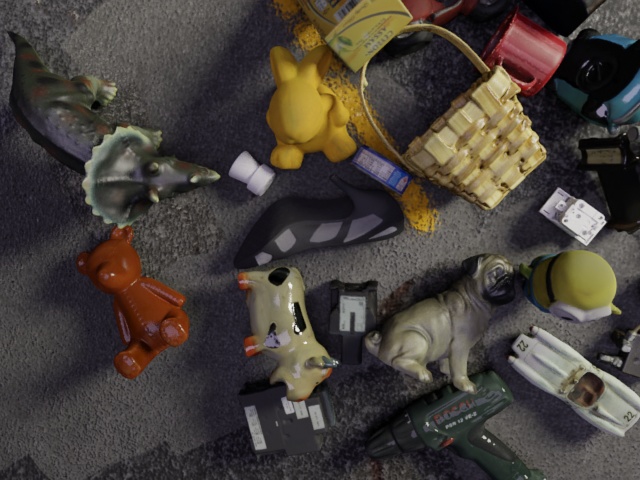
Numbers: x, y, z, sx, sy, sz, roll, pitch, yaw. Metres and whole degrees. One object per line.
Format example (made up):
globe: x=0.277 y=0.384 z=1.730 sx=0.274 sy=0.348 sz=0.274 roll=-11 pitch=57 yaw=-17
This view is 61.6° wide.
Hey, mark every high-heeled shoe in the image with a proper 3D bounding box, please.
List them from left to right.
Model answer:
high-heeled shoe: x=-0.002 y=-0.002 z=0.790 sx=0.249 sy=0.086 sz=0.145 roll=-36 pitch=124 yaw=27

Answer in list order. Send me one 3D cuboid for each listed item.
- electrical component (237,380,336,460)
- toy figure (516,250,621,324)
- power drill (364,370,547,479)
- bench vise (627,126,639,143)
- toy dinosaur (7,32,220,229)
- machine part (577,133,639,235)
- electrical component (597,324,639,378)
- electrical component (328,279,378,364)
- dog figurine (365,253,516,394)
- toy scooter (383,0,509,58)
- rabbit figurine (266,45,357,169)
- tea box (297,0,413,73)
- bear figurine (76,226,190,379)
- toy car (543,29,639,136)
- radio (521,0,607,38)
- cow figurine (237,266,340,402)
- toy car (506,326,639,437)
electrical component: x=-0.046 y=0.266 z=0.822 sx=0.134 sy=0.058 sz=0.114 roll=-12 pitch=98 yaw=8
toy figure: x=0.309 y=0.054 z=0.690 sx=0.082 sy=0.180 sz=0.089 roll=-19 pitch=92 yaw=7
power drill: x=0.210 y=0.316 z=0.794 sx=0.232 sy=0.086 sz=0.207 roll=-39 pitch=84 yaw=8
bench vise: x=0.495 y=-0.103 z=0.667 sx=0.241 sy=0.129 sz=0.223 roll=1 pitch=90 yaw=-11
toy dinosaur: x=-0.333 y=-0.157 z=0.731 sx=0.405 sy=0.192 sz=0.131 roll=37 pitch=98 yaw=-1
machine part: x=0.397 y=-0.075 z=0.721 sx=0.039 sy=0.084 sz=0.138 roll=-32 pitch=104 yaw=-23
electrical component: x=0.456 y=0.158 z=0.754 sx=0.102 sy=0.045 sz=0.078 roll=22 pitch=98 yaw=3
electrical component: x=0.051 y=0.120 z=0.795 sx=0.075 sy=0.048 sz=0.119 roll=-2 pitch=98 yaw=7
dog figurine: x=0.169 y=0.094 z=0.751 sx=0.172 sy=0.121 sz=0.190 roll=16 pitch=93 yaw=-17
toy scooter: x=0.146 y=-0.332 z=0.710 sx=0.184 sy=0.075 sz=0.135 roll=-21 pitch=95 yaw=6
rabbit figurine: x=-0.017 y=-0.170 z=0.702 sx=0.122 sy=0.173 sz=0.162 roll=4 pitch=102 yaw=10
tea box: x=0.033 y=-0.299 z=0.676 sx=0.098 sy=0.170 sz=0.068 roll=-38 pitch=135 yaw=19
bear figurine: x=-0.281 y=0.081 z=0.792 sx=0.120 sy=0.132 sz=0.195 roll=-33 pitch=99 yaw=2
toy car: x=0.369 y=-0.194 z=0.682 sx=0.103 sy=0.162 sz=0.109 roll=25 pitch=109 yaw=-33
radio: x=0.263 y=-0.363 z=0.662 sx=0.229 sy=0.131 sz=0.073 roll=42 pitch=102 yaw=0
cow figurine: x=-0.045 y=0.133 z=0.775 sx=0.127 sy=0.085 sz=0.195 roll=-11 pitch=76 yaw=5
toy car: x=0.362 y=0.199 z=0.765 sx=0.202 sy=0.056 sz=0.073 roll=34 pitch=100 yaw=1
